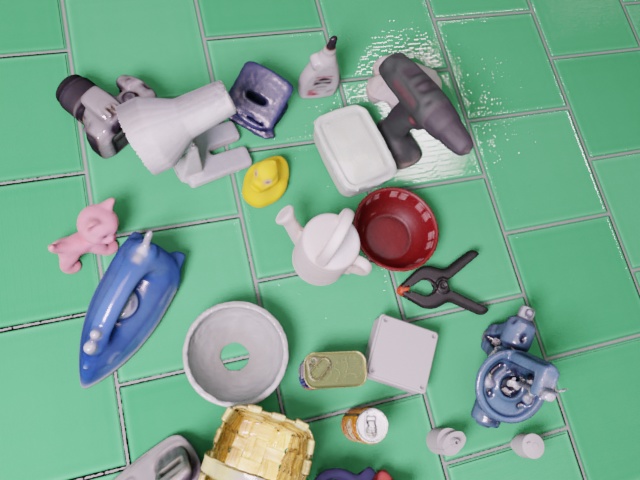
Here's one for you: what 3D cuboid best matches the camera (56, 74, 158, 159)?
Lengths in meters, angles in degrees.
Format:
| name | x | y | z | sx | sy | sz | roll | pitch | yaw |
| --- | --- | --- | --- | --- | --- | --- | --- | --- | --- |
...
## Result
| name | x | y | z | sx | sy | sz | roll | pitch | yaw |
| --- | --- | --- | --- | --- | --- | --- | --- | --- | --- |
| camera | -0.378 | -0.241 | 0.999 | 0.137 | 0.100 | 0.143 | 38 | 70 | 2 |

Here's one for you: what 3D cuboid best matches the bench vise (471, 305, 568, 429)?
| name | x | y | z | sx | sy | sz | roll | pitch | yaw |
| --- | --- | --- | --- | --- | --- | --- | --- | --- | --- |
| bench vise | 0.319 | 0.201 | 0.938 | 0.121 | 0.219 | 0.207 | 5 | 72 | -9 |

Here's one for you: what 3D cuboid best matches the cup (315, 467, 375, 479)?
| name | x | y | z | sx | sy | sz | roll | pitch | yaw |
| --- | --- | --- | --- | --- | --- | --- | --- | --- | --- |
| cup | 0.029 | 0.390 | 0.887 | 0.118 | 0.095 | 0.091 | -34 | 82 | -19 |

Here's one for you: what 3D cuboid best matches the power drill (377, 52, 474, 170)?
| name | x | y | z | sx | sy | sz | roll | pitch | yaw |
| --- | --- | --- | --- | --- | --- | --- | --- | --- | --- |
| power drill | 0.174 | -0.214 | 1.044 | 0.076 | 0.208 | 0.229 | -28 | 80 | -18 |

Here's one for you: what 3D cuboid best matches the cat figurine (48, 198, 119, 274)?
| name | x | y | z | sx | sy | sz | roll | pitch | yaw |
| --- | --- | --- | --- | --- | --- | --- | --- | --- | --- |
| cat figurine | -0.374 | -0.010 | 0.919 | 0.128 | 0.117 | 0.067 | -32 | 81 | -18 |

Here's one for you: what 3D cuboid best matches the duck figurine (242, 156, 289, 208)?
| name | x | y | z | sx | sy | sz | roll | pitch | yaw |
| --- | --- | --- | --- | --- | --- | --- | --- | --- | --- |
| duck figurine | -0.094 | -0.116 | 1.025 | 0.077 | 0.086 | 0.105 | 36 | 70 | 1 |

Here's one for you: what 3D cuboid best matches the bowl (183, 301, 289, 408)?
| name | x | y | z | sx | sy | sz | roll | pitch | yaw |
| --- | --- | --- | --- | --- | --- | --- | --- | --- | --- |
| bowl | -0.136 | 0.187 | 0.928 | 0.167 | 0.074 | 0.167 | 3 | 72 | -10 |

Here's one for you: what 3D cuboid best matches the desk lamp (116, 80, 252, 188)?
| name | x | y | z | sx | sy | sz | roll | pitch | yaw |
| --- | --- | --- | --- | --- | --- | --- | --- | --- | --- |
| desk lamp | -0.218 | -0.176 | 0.951 | 0.203 | 0.213 | 0.118 | -24 | 79 | -17 |

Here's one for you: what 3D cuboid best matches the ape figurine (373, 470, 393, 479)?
| name | x | y | z | sx | sy | sz | roll | pitch | yaw |
| --- | --- | --- | --- | --- | --- | --- | --- | --- | --- |
| ape figurine | 0.115 | 0.403 | 0.902 | 0.076 | 0.092 | 0.078 | -19 | 77 | -16 |

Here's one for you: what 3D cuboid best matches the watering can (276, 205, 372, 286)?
| name | x | y | z | sx | sy | sz | roll | pitch | yaw |
| --- | --- | --- | --- | --- | --- | --- | --- | --- | --- |
| watering can | 0.008 | 0.005 | 0.950 | 0.173 | 0.194 | 0.101 | 9 | 71 | -8 |

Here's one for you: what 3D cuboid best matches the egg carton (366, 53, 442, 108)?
| name | x | y | z | sx | sy | sz | roll | pitch | yaw |
| --- | --- | --- | --- | --- | --- | --- | --- | --- | --- |
| egg carton | 0.169 | -0.305 | 1.145 | 0.150 | 0.069 | 0.107 | 20 | 70 | -5 |

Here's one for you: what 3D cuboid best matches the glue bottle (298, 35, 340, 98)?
| name | x | y | z | sx | sy | sz | roll | pitch | yaw |
| --- | --- | --- | --- | --- | --- | --- | --- | --- | --- |
| glue bottle | 0.007 | -0.323 | 1.063 | 0.078 | 0.173 | 0.037 | -14 | 76 | -15 |

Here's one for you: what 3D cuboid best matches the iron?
| name | x | y | z | sx | sy | sz | roll | pitch | yaw |
| --- | --- | --- | --- | --- | --- | --- | --- | --- | --- |
| iron | -0.309 | 0.104 | 0.884 | 0.118 | 0.141 | 0.258 | 24 | 70 | -3 |

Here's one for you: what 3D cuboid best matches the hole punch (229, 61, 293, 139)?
| name | x | y | z | sx | sy | sz | roll | pitch | yaw |
| --- | --- | --- | --- | --- | --- | --- | --- | --- | --- |
| hole punch | -0.113 | -0.258 | 1.063 | 0.108 | 0.091 | 0.101 | 29 | 70 | -1 |

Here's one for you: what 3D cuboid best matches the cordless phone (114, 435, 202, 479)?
| name | x | y | z | sx | sy | sz | roll | pitch | yaw |
| --- | --- | --- | --- | --- | --- | --- | --- | --- | --- |
| cordless phone | -0.235 | 0.348 | 0.800 | 0.148 | 0.185 | 0.094 | -38 | 83 | -19 |
